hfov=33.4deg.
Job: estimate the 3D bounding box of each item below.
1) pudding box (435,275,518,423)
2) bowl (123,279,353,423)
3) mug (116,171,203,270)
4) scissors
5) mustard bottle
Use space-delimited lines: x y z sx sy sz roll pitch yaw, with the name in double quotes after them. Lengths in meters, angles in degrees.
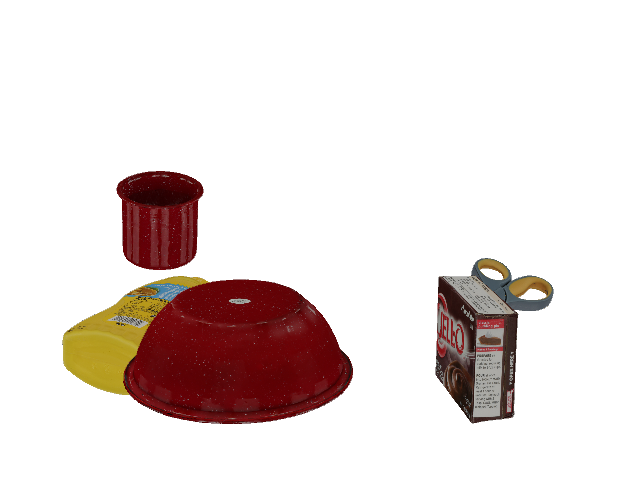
0.124 0.085 0.863 0.039 0.090 0.113 -3 13 -10 "pudding box"
-0.057 0.067 0.742 0.162 0.055 0.162 0 17 0 "bowl"
-0.181 -0.026 1.174 0.093 0.081 0.117 -11 32 -28 "mug"
0.160 0.056 1.077 0.201 0.016 0.096 -11 37 -44 "scissors"
-0.146 0.076 0.980 0.096 0.058 0.191 10 20 19 "mustard bottle"
